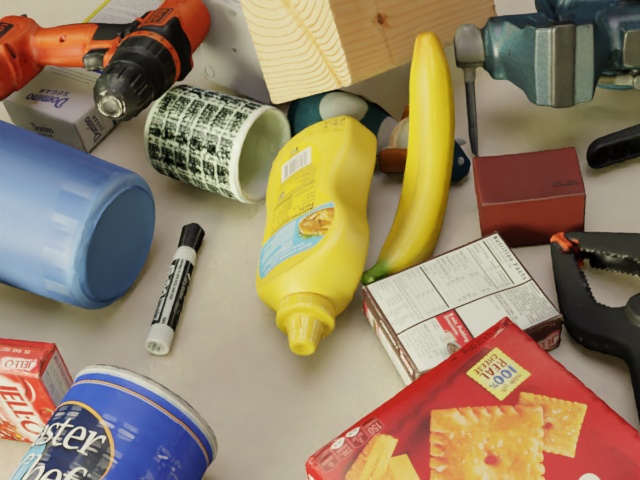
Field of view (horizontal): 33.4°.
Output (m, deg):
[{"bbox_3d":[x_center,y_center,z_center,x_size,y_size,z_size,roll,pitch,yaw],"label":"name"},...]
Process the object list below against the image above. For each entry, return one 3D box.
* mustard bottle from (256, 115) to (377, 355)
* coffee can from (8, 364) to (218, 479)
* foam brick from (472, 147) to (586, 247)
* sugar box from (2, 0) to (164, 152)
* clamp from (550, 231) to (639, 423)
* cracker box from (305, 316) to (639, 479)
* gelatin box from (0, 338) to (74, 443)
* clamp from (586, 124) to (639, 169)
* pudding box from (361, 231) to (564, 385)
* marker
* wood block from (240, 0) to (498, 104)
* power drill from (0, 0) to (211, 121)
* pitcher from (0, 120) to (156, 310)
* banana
[{"bbox_3d":[-0.005,0.001,0.778,0.096,0.058,0.191,-31,37,34],"label":"mustard bottle"},{"bbox_3d":[-0.138,0.161,0.639,0.103,0.103,0.140,14,52,22],"label":"coffee can"},{"bbox_3d":[0.156,-0.031,0.798,0.078,0.051,0.053,-5,48,6],"label":"foam brick"},{"bbox_3d":[-0.200,-0.160,0.988,0.093,0.048,0.176,21,58,27],"label":"sugar box"},{"bbox_3d":[0.231,0.046,0.699,0.164,0.036,0.210,-37,40,2],"label":"clamp"},{"bbox_3d":[0.117,0.165,0.610,0.164,0.072,0.214,-32,51,-18],"label":"cracker box"},{"bbox_3d":[-0.202,0.102,0.714,0.073,0.089,0.030,5,48,15],"label":"gelatin box"},{"bbox_3d":[0.305,-0.080,0.826,0.171,0.039,0.120,-37,61,-19],"label":"clamp"},{"bbox_3d":[0.097,0.052,0.741,0.113,0.039,0.090,-20,48,-12],"label":"pudding box"},{"bbox_3d":[-0.109,0.033,0.809,0.020,0.020,0.121,1,48,11],"label":"marker"},{"bbox_3d":[0.047,-0.187,0.873,0.090,0.091,0.205,-6,15,45],"label":"wood block"},{"bbox_3d":[-0.197,-0.145,0.875,0.188,0.057,0.184,0,31,16],"label":"power drill"},{"bbox_3d":[-0.249,-0.035,0.835,0.243,0.145,0.149,18,66,20],"label":"pitcher"},{"bbox_3d":[0.075,-0.053,0.796,0.037,0.069,0.198,7,79,25],"label":"banana"}]
